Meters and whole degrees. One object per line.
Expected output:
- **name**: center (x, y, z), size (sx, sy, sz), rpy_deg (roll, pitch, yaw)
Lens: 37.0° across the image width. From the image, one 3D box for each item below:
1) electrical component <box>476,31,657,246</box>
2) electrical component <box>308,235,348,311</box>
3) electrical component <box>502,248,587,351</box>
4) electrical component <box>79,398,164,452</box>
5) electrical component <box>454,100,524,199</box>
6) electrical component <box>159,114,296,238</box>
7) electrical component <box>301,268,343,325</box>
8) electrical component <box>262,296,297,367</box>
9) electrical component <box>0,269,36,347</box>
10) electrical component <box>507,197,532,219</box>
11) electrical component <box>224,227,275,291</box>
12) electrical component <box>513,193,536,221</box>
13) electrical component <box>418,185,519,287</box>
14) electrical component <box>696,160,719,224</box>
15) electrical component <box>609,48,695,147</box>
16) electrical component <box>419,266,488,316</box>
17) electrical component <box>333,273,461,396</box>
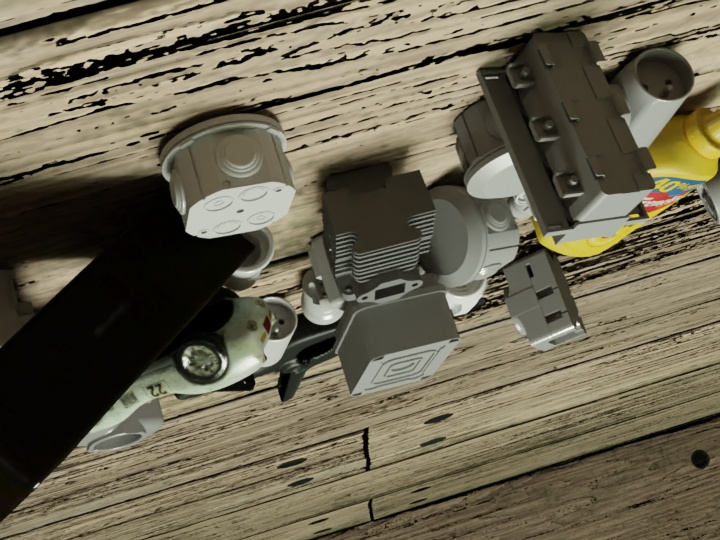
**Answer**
- **electrical component**: center (0.134, -0.086, 0.679), size (0.079, 0.121, 0.063), rpy_deg (-8, 156, -25)
- **electrical component**: center (0.000, 0.000, 0.887), size (0.061, 0.061, 0.096), rpy_deg (-24, 160, 18)
- **electrical component**: center (0.183, 0.032, 1.093), size (0.056, 0.089, 0.050), rpy_deg (-26, 159, 21)
- **electrical component**: center (-0.246, 0.143, 1.065), size (0.095, 0.059, 0.054), rpy_deg (4, 151, -47)
- **electrical component**: center (0.107, -0.087, 0.758), size (0.080, 0.051, 0.080), rpy_deg (-16, 161, -6)
- **electrical component**: center (-0.081, -0.058, 0.672), size (0.080, 0.051, 0.080), rpy_deg (-16, 161, -6)
- **electrical component**: center (-0.033, 0.022, 0.953), size (0.040, 0.040, 0.046), rpy_deg (-15, 154, -7)
- **electrical component**: center (-0.102, 0.061, 0.993), size (0.079, 0.043, 0.077), rpy_deg (-11, 161, -18)
- **electrical component**: center (-0.267, 0.050, 0.787), size (0.079, 0.063, 0.121), rpy_deg (-12, 160, -17)
- **electrical component**: center (0.143, -0.064, 0.871), size (0.040, 0.040, 0.078), rpy_deg (-5, 157, -33)
- **electrical component**: center (-0.090, -0.009, 0.817), size (0.044, 0.044, 0.065), rpy_deg (-12, 165, -15)
- **electrical component**: center (0.130, -0.068, 0.814), size (0.048, 0.062, 0.048), rpy_deg (-16, 161, -6)
- **electrical component**: center (0.083, -0.029, 0.857), size (0.051, 0.080, 0.080), rpy_deg (-10, 160, -38)
- **electrical component**: center (0.341, -0.077, 0.990), size (0.047, 0.055, 0.055), rpy_deg (-25, 160, 8)
- **electrical component**: center (0.186, -0.115, 0.763), size (0.079, 0.043, 0.077), rpy_deg (-13, 160, -12)
- **electrical component**: center (0.084, 0.010, 0.997), size (0.078, 0.058, 0.057), rpy_deg (-12, 163, -16)
- **electrical component**: center (0.027, 0.053, 0.870), size (0.078, 0.057, 0.113), rpy_deg (-12, 160, -15)
